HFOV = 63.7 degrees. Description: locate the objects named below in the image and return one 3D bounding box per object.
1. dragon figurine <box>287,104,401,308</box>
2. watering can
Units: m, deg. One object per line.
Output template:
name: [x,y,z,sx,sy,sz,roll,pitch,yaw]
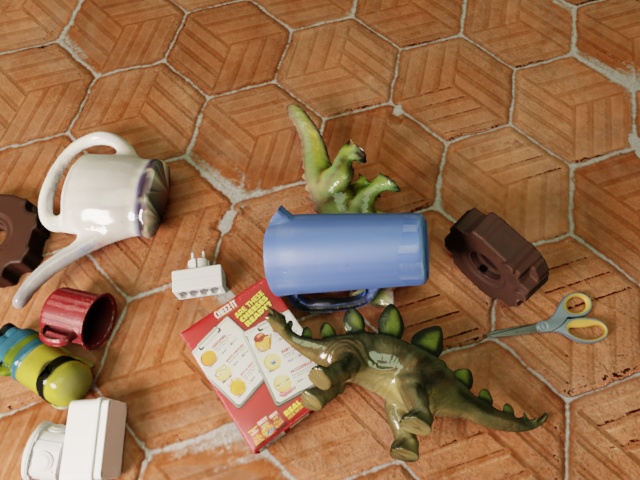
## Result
dragon figurine: [0.003,-0.046,0.916,0.244,0.415,0.120,-42,-20,-9]
watering can: [-0.387,-0.042,0.903,0.224,0.354,0.102,4,-25,1]
